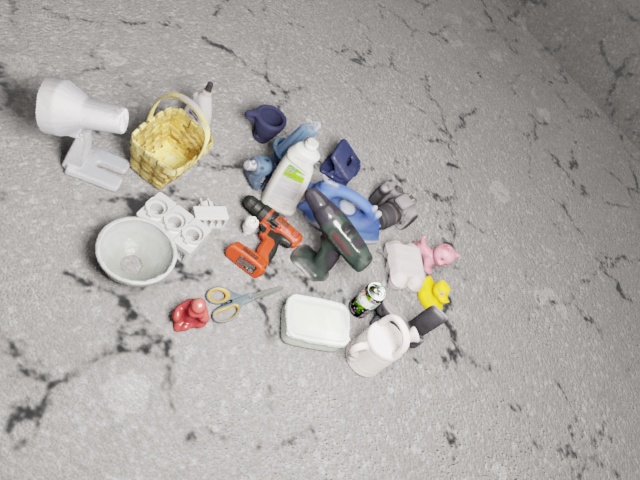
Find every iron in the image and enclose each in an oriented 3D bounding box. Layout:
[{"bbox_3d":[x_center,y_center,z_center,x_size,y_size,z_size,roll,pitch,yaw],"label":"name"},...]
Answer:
[{"bbox_3d":[0.078,-0.084,1.543,0.259,0.141,0.118,25,50,-13],"label":"iron"}]

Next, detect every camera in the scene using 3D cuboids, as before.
[{"bbox_3d":[0.199,-0.096,1.649,0.137,0.100,0.143,-26,75,-39],"label":"camera"}]

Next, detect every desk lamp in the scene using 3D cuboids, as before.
[{"bbox_3d":[-0.511,-0.237,1.257,0.204,0.213,0.118,21,51,-16],"label":"desk lamp"}]

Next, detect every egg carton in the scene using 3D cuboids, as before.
[{"bbox_3d":[0.229,0.072,1.573,0.107,0.069,0.150,10,55,-24],"label":"egg carton"}]

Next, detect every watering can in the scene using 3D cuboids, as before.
[{"bbox_3d":[0.152,0.236,1.332,0.173,0.193,0.101,-30,77,-40],"label":"watering can"}]

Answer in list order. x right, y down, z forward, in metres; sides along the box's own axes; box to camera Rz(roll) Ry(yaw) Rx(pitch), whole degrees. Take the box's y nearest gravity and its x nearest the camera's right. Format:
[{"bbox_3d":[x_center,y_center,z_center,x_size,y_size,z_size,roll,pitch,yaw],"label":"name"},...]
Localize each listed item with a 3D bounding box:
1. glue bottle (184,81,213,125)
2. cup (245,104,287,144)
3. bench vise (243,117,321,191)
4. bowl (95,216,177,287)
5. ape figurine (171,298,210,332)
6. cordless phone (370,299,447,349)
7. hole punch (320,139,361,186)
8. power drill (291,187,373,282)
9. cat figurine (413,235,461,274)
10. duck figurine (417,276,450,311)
[{"bbox_3d":[-0.306,-0.347,1.478,0.078,0.173,0.037,45,48,5],"label":"glue bottle"},{"bbox_3d":[-0.162,-0.317,1.594,0.118,0.094,0.091,9,55,-25],"label":"cup"},{"bbox_3d":[-0.088,-0.215,1.484,0.121,0.219,0.208,45,48,5],"label":"bench vise"},{"bbox_3d":[-0.397,0.037,1.229,0.168,0.074,0.167,15,53,-21],"label":"bowl"},{"bbox_3d":[-0.268,0.152,1.214,0.078,0.092,0.076,28,49,-10],"label":"ape figurine"},{"bbox_3d":[0.223,0.185,1.415,0.147,0.184,0.094,42,48,2],"label":"cordless phone"},{"bbox_3d":[0.071,-0.225,1.669,0.101,0.091,0.109,34,48,-5],"label":"hole punch"},{"bbox_3d":[0.013,0.005,1.400,0.229,0.208,0.076,43,48,3],"label":"power drill"},{"bbox_3d":[0.327,0.034,1.623,0.128,0.117,0.067,37,48,-2],"label":"cat figurine"},{"bbox_3d":[0.318,0.140,1.567,0.078,0.086,0.104,-3,61,-31],"label":"duck figurine"}]
